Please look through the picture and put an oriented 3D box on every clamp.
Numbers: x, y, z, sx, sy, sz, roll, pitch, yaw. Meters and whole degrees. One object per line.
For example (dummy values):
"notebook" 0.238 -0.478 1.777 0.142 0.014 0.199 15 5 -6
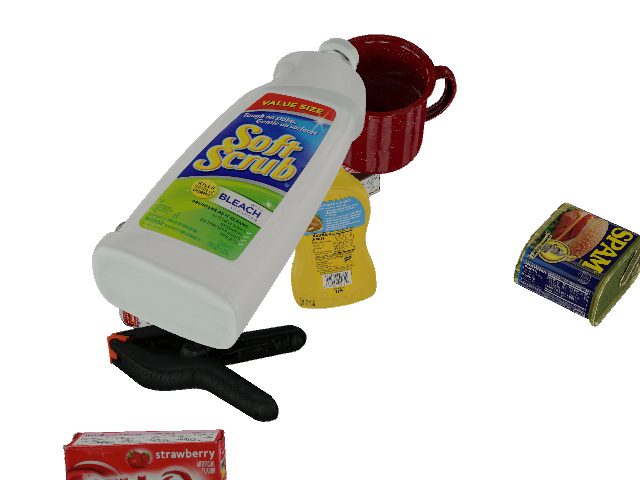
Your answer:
"clamp" -0.096 0.099 0.926 0.172 0.039 0.120 13 26 16

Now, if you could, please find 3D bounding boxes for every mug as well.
"mug" 0.058 -0.113 0.888 0.117 0.093 0.081 -18 -35 -12

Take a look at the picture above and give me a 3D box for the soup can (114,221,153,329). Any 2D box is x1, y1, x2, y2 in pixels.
"soup can" -0.179 0.035 1.116 0.068 0.102 0.068 2 25 -1

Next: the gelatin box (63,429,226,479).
"gelatin box" -0.097 0.146 0.601 0.089 0.073 0.030 -2 6 2

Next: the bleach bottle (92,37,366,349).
"bleach bottle" -0.043 -0.051 0.706 0.102 0.250 0.068 22 -36 10

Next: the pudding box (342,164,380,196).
"pudding box" 0.011 -0.076 1.414 0.090 0.039 0.113 26 42 38

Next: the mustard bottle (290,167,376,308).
"mustard bottle" 0.009 -0.021 1.195 0.096 0.192 0.058 -9 24 -7

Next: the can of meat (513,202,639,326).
"can of meat" 0.237 0.018 0.970 0.084 0.057 0.101 28 48 28
